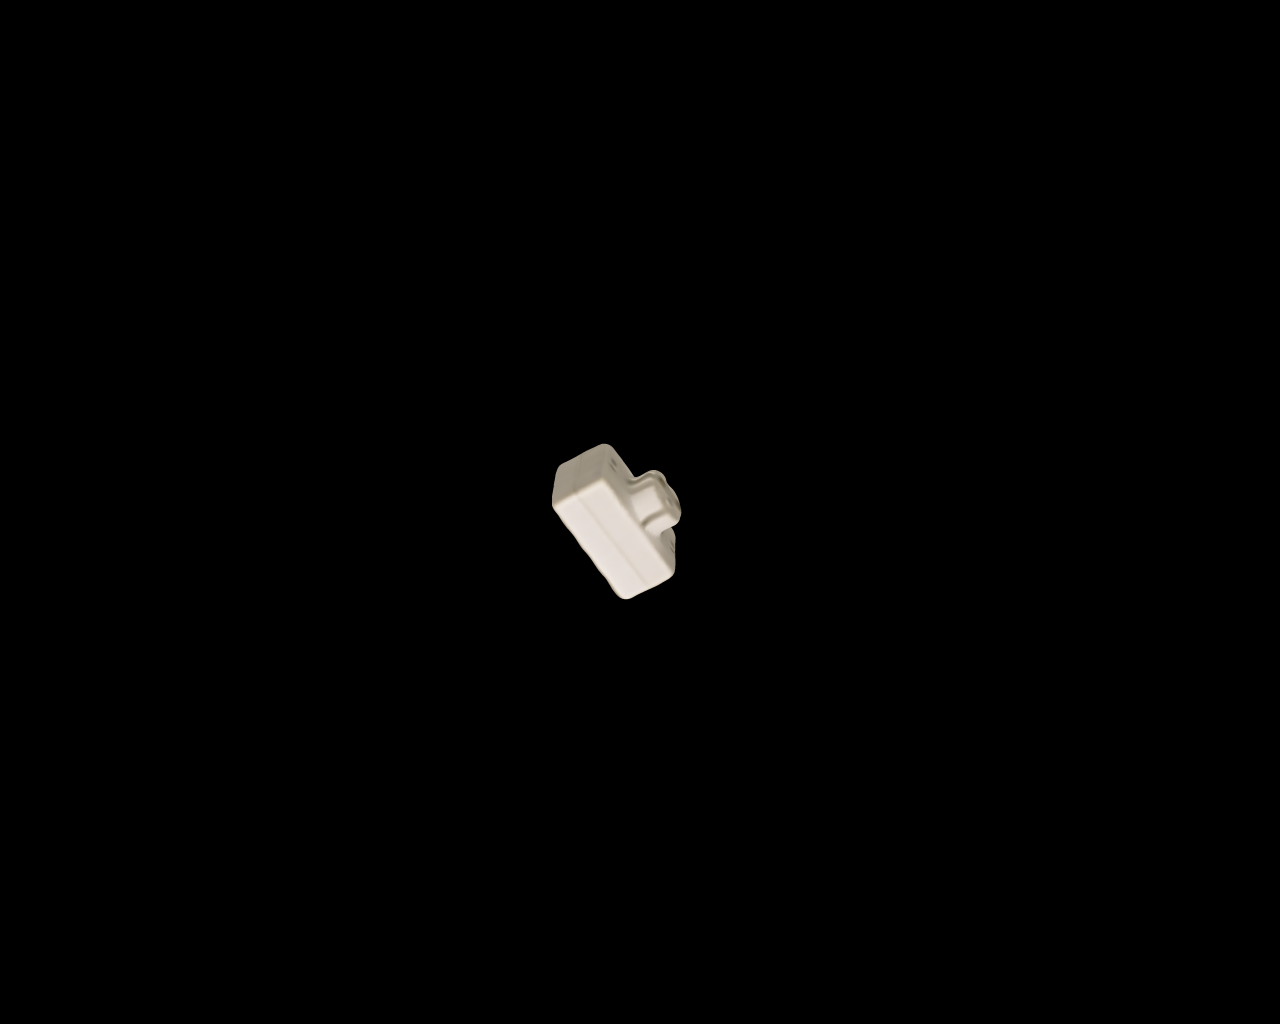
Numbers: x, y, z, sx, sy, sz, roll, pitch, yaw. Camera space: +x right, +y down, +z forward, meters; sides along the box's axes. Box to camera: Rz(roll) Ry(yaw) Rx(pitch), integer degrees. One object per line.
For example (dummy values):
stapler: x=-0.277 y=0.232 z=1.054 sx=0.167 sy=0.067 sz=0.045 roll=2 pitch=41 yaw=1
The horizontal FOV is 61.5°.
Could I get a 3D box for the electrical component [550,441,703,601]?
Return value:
electrical component: x=0.001 y=-0.003 z=0.650 sx=0.075 sy=0.083 sz=0.047 roll=-28 pitch=28 yaw=16
